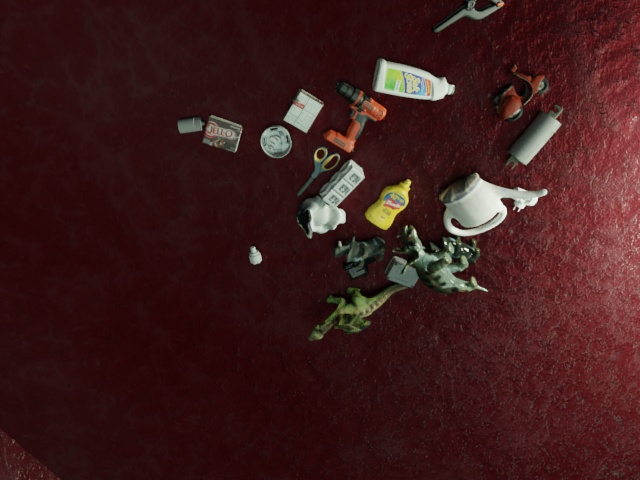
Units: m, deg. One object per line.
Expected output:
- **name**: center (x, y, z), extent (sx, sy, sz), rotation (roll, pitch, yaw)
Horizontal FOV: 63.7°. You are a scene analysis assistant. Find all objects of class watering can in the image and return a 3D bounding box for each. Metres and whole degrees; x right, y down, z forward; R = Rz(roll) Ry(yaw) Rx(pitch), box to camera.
- **watering can**: center (0.556, -0.139, 1.736), extent (0.343, 0.106, 0.222), rotation (-33, 114, 30)

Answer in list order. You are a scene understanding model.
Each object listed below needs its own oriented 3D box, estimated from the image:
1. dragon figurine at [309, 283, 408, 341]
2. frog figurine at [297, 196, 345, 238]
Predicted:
- **dragon figurine**: center (0.143, 0.268, 1.863), extent (0.409, 0.247, 0.120), rotation (-22, 111, 11)
- **frog figurine**: center (0.005, -0.089, 1.778), extent (0.161, 0.123, 0.135), rotation (-22, 111, -31)
